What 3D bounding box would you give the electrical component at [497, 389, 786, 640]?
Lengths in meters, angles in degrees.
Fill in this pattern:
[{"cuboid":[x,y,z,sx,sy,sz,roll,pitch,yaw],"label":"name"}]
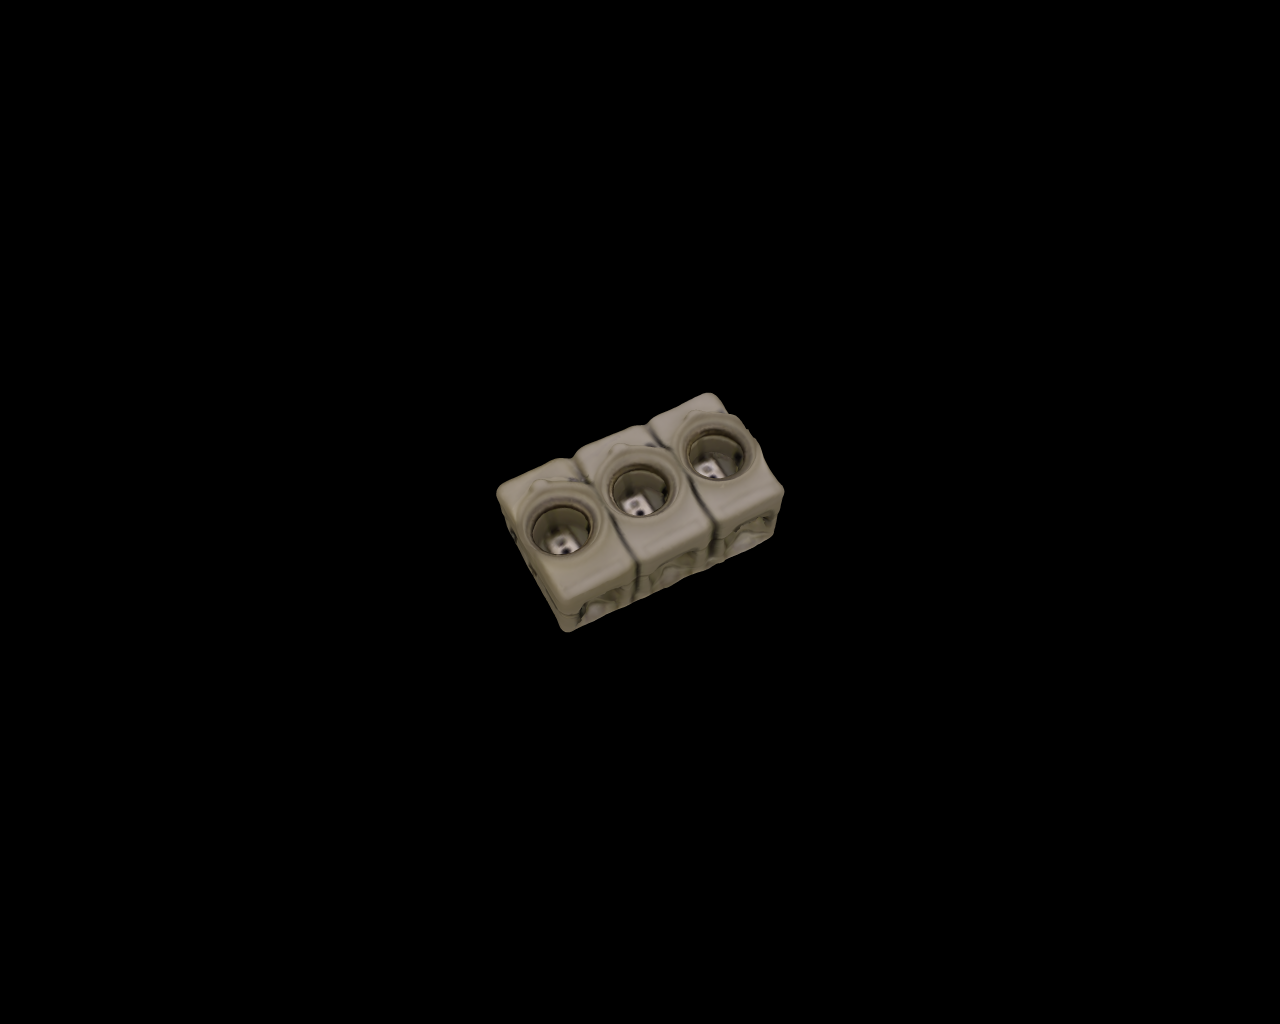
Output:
[{"cuboid":[0.001,-0.003,0.650,0.150,0.089,0.061,-25,-27,-14],"label":"electrical component"}]
